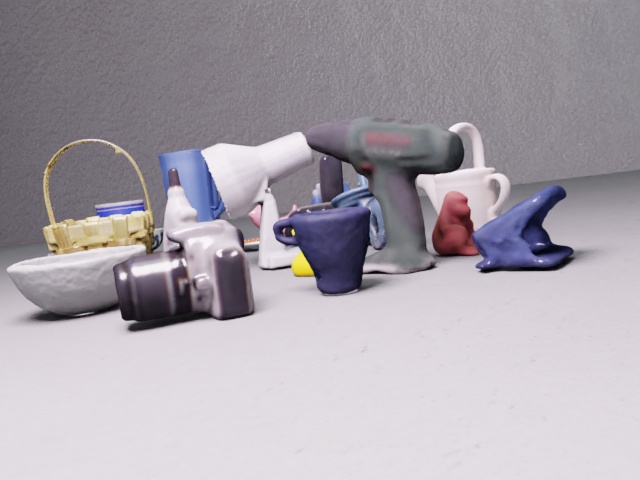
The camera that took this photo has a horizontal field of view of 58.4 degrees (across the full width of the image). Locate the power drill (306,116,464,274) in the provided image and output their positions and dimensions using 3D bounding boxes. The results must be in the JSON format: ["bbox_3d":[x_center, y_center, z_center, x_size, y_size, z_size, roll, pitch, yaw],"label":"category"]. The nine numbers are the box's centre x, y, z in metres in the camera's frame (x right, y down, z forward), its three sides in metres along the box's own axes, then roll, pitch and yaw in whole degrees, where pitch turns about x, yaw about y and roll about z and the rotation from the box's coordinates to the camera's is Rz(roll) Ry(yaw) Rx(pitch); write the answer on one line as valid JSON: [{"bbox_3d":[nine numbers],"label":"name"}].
[{"bbox_3d":[0.082,-0.063,0.760,0.228,0.208,0.076,-3,7,38],"label":"power drill"}]

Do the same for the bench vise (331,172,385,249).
[{"bbox_3d":[0.101,-0.098,1.034,0.122,0.220,0.206,-12,8,-41],"label":"bench vise"}]

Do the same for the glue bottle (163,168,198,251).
[{"bbox_3d":[-0.195,-0.015,0.810,0.077,0.173,0.037,-1,8,45],"label":"glue bottle"}]

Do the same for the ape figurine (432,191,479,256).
[{"bbox_3d":[0.197,-0.025,0.825,0.078,0.092,0.075,-13,8,-44],"label":"ape figurine"}]

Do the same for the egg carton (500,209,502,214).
[{"bbox_3d":[0.289,-0.052,1.094,0.107,0.069,0.151,-5,6,22],"label":"egg carton"}]

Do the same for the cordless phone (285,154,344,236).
[{"bbox_3d":[-0.006,-0.083,1.195,0.148,0.185,0.094,-10,6,-27],"label":"cordless phone"}]

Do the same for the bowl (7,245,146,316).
[{"bbox_3d":[-0.305,0.055,0.740,0.167,0.075,0.167,-7,6,1],"label":"bowl"}]

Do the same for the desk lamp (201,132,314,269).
[{"bbox_3d":[-0.079,-0.063,0.935,0.203,0.213,0.118,-8,6,-10],"label":"desk lamp"}]

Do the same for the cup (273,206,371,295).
[{"bbox_3d":[0.004,0.014,0.655,0.117,0.095,0.092,-5,6,18],"label":"cup"}]

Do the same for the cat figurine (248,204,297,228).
[{"bbox_3d":[-0.111,-0.052,1.357,0.128,0.118,0.067,-8,6,-7],"label":"cat figurine"}]

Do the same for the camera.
[{"bbox_3d":[-0.153,0.034,0.627,0.137,0.101,0.143,-9,6,-20],"label":"camera"}]

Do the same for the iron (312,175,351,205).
[{"bbox_3d":[0.024,-0.082,1.369,0.118,0.141,0.259,-5,6,21],"label":"iron"}]

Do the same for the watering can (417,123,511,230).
[{"bbox_3d":[0.230,-0.092,0.936,0.172,0.194,0.101,-3,7,34],"label":"watering can"}]

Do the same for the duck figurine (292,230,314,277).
[{"bbox_3d":[0.007,0.003,0.813,0.104,0.086,0.077,-6,6,8],"label":"duck figurine"}]

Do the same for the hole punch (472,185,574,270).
[{"bbox_3d":[0.236,-0.015,0.676,0.100,0.091,0.109,-3,7,36],"label":"hole punch"}]
